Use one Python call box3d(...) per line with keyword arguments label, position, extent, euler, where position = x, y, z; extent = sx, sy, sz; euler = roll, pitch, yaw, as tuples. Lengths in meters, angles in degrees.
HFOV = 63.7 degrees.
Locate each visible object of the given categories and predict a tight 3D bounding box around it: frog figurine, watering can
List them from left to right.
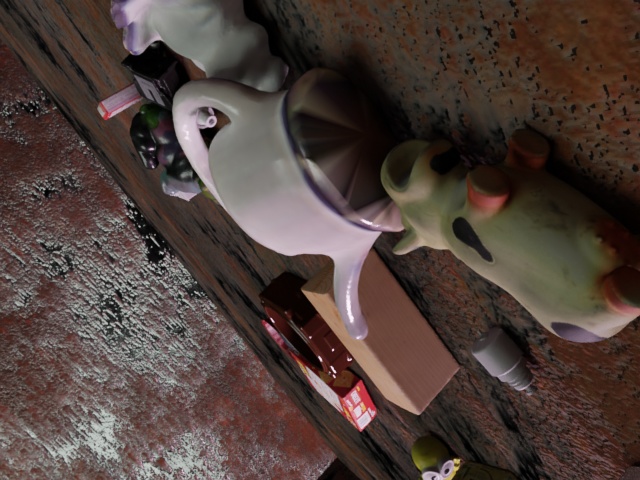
box3d(label="frog figurine", position=(-0.101, -0.207, 0.494), extent=(0.159, 0.125, 0.135), euler=(15, 155, -13))
box3d(label="watering can", position=(0.002, -0.025, 0.504), extent=(0.344, 0.106, 0.222), euler=(49, 144, -19))
